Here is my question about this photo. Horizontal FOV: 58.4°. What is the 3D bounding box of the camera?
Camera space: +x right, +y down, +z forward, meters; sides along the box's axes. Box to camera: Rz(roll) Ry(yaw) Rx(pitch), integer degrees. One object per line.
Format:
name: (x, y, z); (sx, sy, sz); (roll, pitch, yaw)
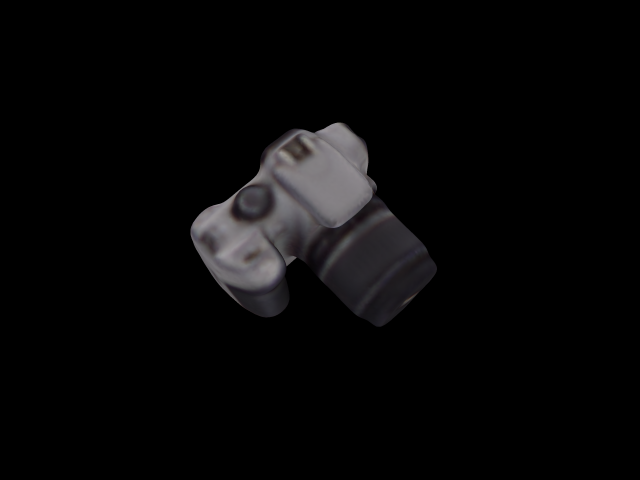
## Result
camera: (0.004, 0.001, 0.400); (0.143, 0.101, 0.136); (-41, 74, -14)
